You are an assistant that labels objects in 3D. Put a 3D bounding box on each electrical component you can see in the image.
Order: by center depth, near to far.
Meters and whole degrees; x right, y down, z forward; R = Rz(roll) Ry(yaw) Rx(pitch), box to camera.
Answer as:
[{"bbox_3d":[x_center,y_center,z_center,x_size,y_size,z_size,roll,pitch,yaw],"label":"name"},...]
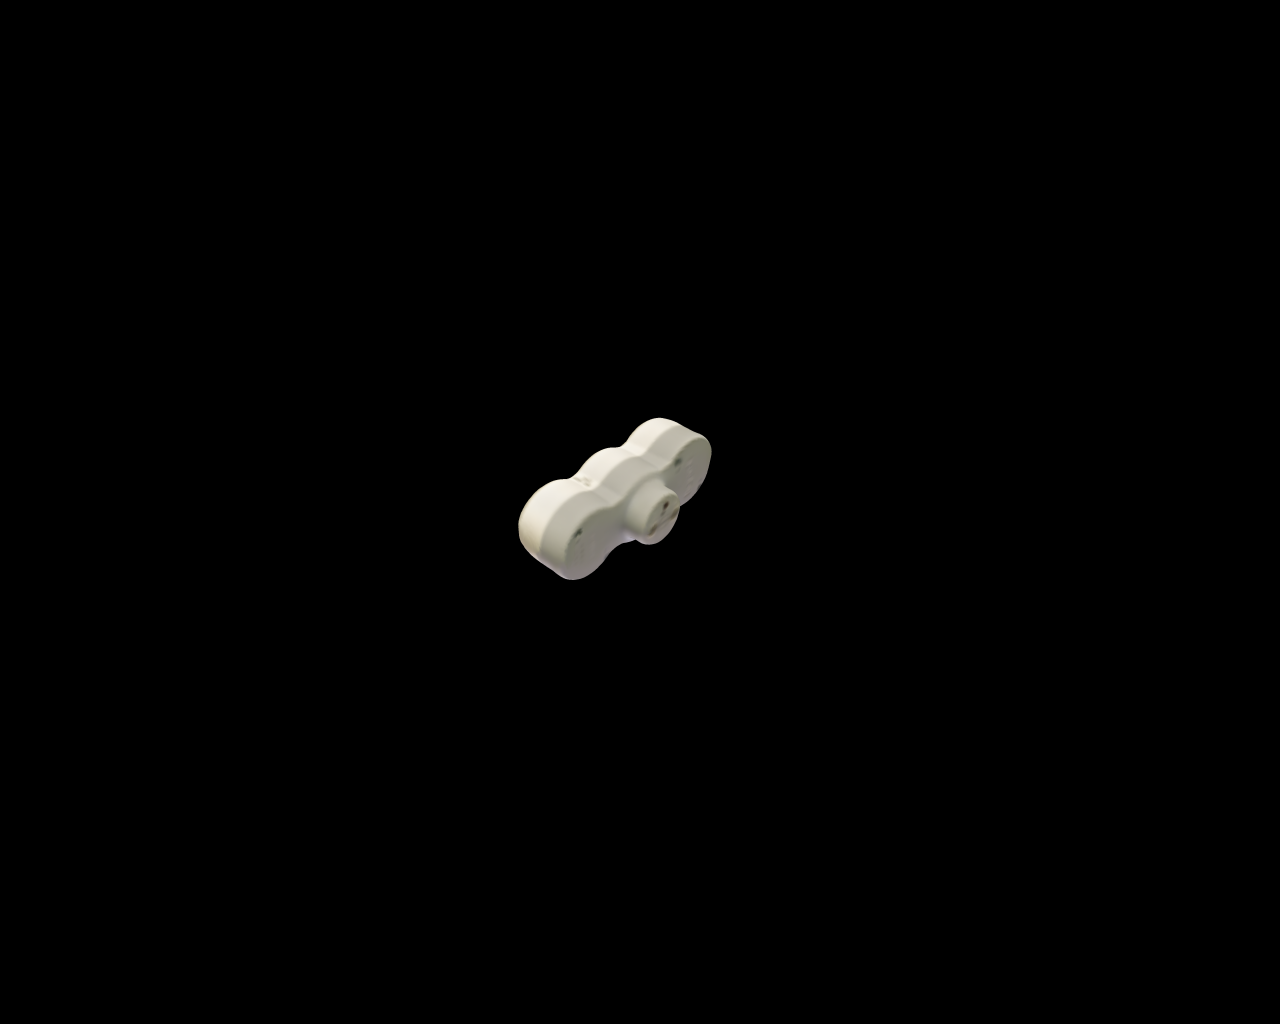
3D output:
[{"bbox_3d":[0.001,-0.003,0.650,0.074,0.052,0.138,31,49,31],"label":"electrical component"}]
